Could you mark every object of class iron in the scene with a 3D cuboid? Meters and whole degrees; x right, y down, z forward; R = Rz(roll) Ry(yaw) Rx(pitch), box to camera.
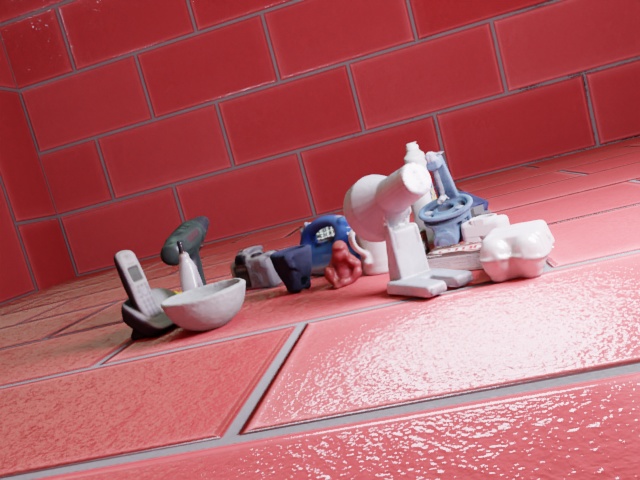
[{"bbox_3d":[0.013,0.005,1.398,0.119,0.141,0.257,-20,9,-42],"label":"iron"}]

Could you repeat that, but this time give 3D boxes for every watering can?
[{"bbox_3d":[0.124,-0.032,1.229,0.100,0.194,0.173,-11,7,28],"label":"watering can"}]

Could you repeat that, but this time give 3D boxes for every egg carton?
[{"bbox_3d":[0.319,0.016,0.922,0.107,0.069,0.151,-12,7,27],"label":"egg carton"}]

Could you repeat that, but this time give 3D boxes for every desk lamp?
[{"bbox_3d":[0.144,-0.020,0.982,0.118,0.213,0.202,-18,7,-27],"label":"desk lamp"}]

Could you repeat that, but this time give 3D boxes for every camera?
[{"bbox_3d":[-0.139,0.059,1.457,0.142,0.101,0.137,-9,8,39],"label":"camera"}]

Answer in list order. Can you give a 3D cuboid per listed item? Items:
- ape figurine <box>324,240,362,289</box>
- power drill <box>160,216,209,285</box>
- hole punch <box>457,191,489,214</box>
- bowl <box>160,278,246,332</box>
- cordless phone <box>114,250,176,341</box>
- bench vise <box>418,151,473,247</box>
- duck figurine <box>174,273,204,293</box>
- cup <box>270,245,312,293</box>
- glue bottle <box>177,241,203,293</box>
[{"bbox_3d":[0.045,0.047,1.181,0.077,0.092,0.076,-12,7,20],"label":"ape figurine"},{"bbox_3d":[-0.297,0.055,1.370,0.075,0.208,0.230,-13,7,12],"label":"power drill"},{"bbox_3d":[0.403,-0.091,1.575,0.109,0.091,0.100,-19,8,-34],"label":"hole punch"},{"bbox_3d":[-0.217,0.133,1.108,0.167,0.075,0.167,-15,6,2],"label":"bowl"},{"bbox_3d":[-0.355,0.102,1.196,0.094,0.185,0.148,-13,7,19],"label":"cordless phone"},{"bbox_3d":[0.276,-0.093,1.291,0.121,0.220,0.207,-13,7,12],"label":"bench vise"},{"bbox_3d":[-0.332,0.118,1.459,0.105,0.086,0.077,-20,8,-37],"label":"duck figurine"},{"bbox_3d":[-0.054,0.066,1.224,0.091,0.095,0.118,-14,6,2],"label":"cup"},{"bbox_3d":[-0.277,0.084,1.224,0.037,0.173,0.078,-15,6,1],"label":"glue bottle"}]
